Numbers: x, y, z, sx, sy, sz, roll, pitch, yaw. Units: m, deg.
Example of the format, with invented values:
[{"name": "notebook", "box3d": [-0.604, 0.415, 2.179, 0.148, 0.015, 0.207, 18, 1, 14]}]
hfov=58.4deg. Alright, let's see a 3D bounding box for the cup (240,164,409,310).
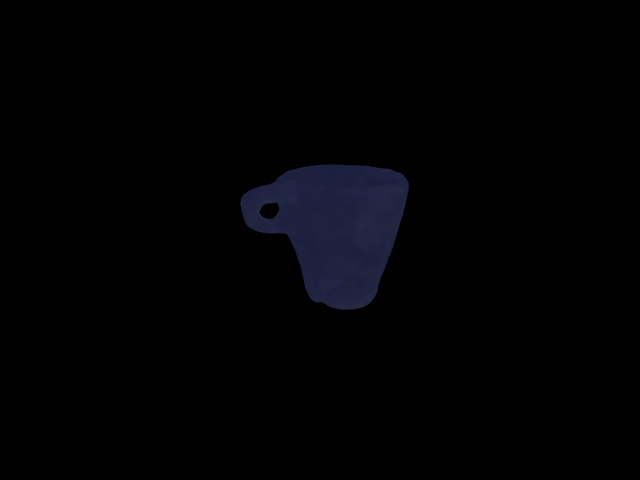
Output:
[{"name": "cup", "box3d": [0.004, 0.001, 0.400, 0.118, 0.095, 0.091, -8, 19, -24]}]
